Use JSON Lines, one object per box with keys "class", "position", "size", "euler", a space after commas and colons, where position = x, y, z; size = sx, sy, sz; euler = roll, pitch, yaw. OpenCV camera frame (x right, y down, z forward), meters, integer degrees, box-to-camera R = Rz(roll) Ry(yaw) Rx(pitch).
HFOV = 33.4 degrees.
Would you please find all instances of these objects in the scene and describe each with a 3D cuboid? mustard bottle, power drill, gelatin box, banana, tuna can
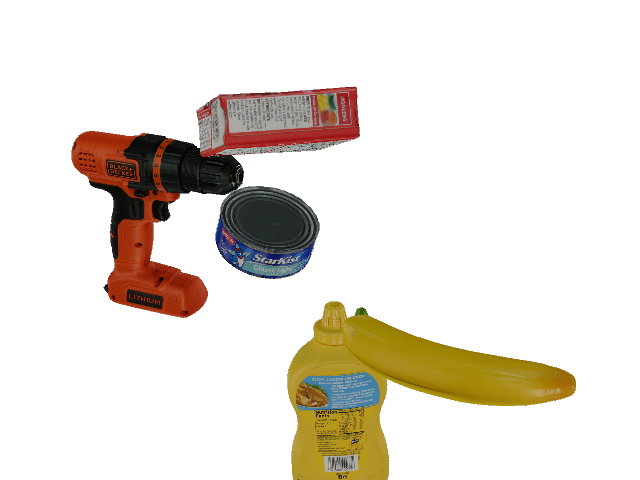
{"class": "mustard bottle", "position": [0.016, 0.150, 1.031], "size": [0.096, 0.192, 0.058], "euler": [-3, 21, -1]}
{"class": "power drill", "position": [-0.158, -0.017, 1.081], "size": [0.185, 0.188, 0.057], "euler": [11, 30, 22]}
{"class": "gelatin box", "position": [-0.026, -0.064, 0.584], "size": [0.073, 0.030, 0.089], "euler": [-5, 3, -14]}
{"class": "banana", "position": [0.085, 0.085, 0.782], "size": [0.198, 0.037, 0.069], "euler": [18, 37, 36]}
{"class": "tuna can", "position": [-0.046, -0.007, 0.911], "size": [0.086, 0.034, 0.086], "euler": [10, 39, -9]}
